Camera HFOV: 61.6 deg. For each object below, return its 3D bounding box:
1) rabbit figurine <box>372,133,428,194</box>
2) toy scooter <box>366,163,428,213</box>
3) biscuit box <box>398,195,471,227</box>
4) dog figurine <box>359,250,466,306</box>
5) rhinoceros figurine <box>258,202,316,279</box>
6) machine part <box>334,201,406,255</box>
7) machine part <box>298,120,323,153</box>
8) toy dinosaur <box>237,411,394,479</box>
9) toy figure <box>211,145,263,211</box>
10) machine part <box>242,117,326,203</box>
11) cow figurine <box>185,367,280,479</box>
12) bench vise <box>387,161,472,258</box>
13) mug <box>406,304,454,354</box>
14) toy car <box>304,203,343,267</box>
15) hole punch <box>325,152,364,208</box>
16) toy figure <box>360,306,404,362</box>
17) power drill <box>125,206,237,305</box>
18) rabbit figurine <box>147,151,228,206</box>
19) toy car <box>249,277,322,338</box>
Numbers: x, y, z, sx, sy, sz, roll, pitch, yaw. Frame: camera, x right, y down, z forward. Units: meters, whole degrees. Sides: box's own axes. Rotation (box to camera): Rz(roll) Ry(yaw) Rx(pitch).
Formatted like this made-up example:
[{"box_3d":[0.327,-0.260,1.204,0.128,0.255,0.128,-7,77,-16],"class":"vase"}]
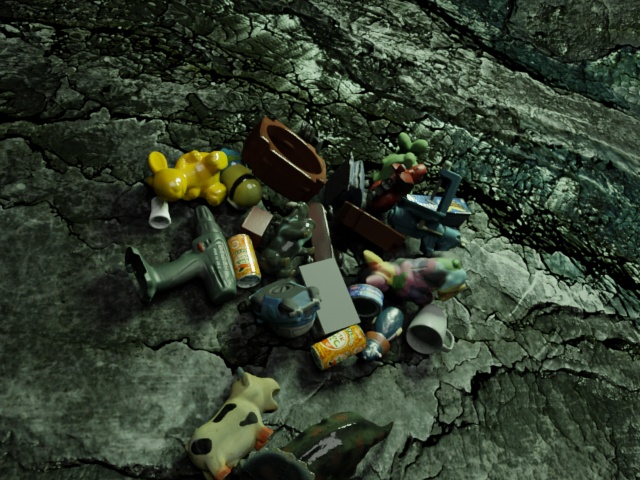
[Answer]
[{"box_3d":[0.227,-0.220,1.506,0.121,0.159,0.170,20,32,2],"class":"rabbit figurine"},{"box_3d":[0.187,-0.141,1.370,0.075,0.184,0.135,58,13,18],"class":"toy scooter"},{"box_3d":[0.312,-0.080,1.478,0.202,0.062,0.059,2,52,-26],"class":"biscuit box"},{"box_3d":[0.198,0.077,1.222,0.219,0.191,0.108,16,60,-34],"class":"dog figurine"},{"box_3d":[-0.070,-0.001,1.199,0.112,0.073,0.190,15,61,27],"class":"rhinoceros figurine"},{"box_3d":[0.119,-0.027,1.283,0.179,0.056,0.179,31,3,-2],"class":"machine part"},{"box_3d":[-0.029,-0.274,1.433,0.084,0.139,0.039,44,91,5],"class":"machine part"},{"box_3d":[0.009,0.353,0.890,0.405,0.192,0.131,-23,69,-36],"class":"toy dinosaur"},{"box_3d":[-0.200,-0.149,1.260,0.082,0.089,0.180,-15,64,-26],"class":"toy figure"},{"box_3d":[-0.086,-0.192,1.306,0.201,0.087,0.201,34,25,-21],"class":"machine part"},{"box_3d":[-0.144,0.309,0.924,0.127,0.085,0.195,44,53,12],"class":"cow figurine"},{"box_3d":[0.295,-0.075,1.348,0.224,0.240,0.129,22,7,0],"class":"bench vise"},{"box_3d":[0.257,0.199,1.215,0.110,0.080,0.107,29,37,4],"class":"mug"},{"box_3d":[-0.003,-0.004,1.266,0.089,0.053,0.202,-5,56,-11],"class":"toy car"},{"box_3d":[0.081,-0.137,1.379,0.092,0.115,0.142,25,47,-17],"class":"hole punch"},{"box_3d":[0.132,0.209,1.158,0.154,0.064,0.057,-49,121,-38],"class":"toy figure"},{"box_3d":[-0.281,0.036,1.086,0.207,0.086,0.232,-9,61,-41],"class":"power drill"},{"box_3d":[-0.301,-0.138,1.162,0.162,0.121,0.173,22,29,13],"class":"rabbit figurine"},{"box_3d":[-0.061,0.143,1.078,0.109,0.162,0.102,-27,113,-35],"class":"toy car"}]
